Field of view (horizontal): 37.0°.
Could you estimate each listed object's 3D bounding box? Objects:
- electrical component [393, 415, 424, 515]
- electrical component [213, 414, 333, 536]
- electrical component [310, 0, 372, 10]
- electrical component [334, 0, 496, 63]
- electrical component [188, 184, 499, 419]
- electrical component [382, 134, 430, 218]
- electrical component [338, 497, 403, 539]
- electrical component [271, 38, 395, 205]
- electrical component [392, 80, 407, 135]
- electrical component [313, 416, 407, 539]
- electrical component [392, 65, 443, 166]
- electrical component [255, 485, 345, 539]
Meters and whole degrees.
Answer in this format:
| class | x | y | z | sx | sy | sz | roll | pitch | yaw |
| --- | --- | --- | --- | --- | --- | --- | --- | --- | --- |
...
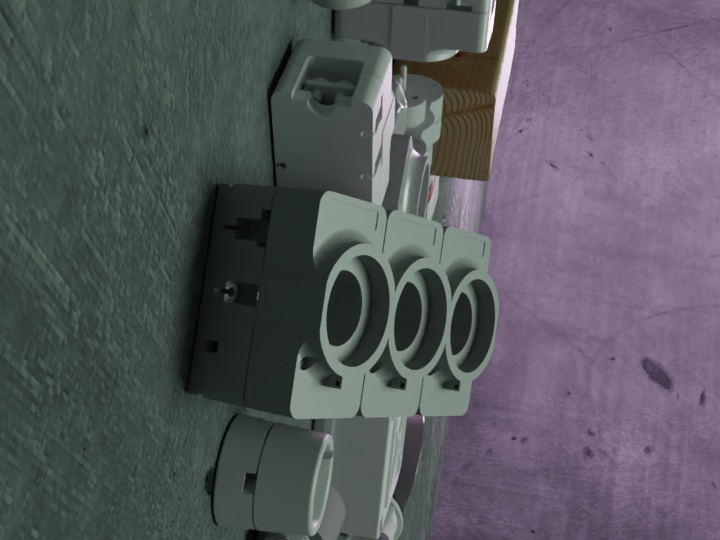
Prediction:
| class | x | y | z | sx | sy | sz | roll | pitch | yaw |
| --- | --- | --- | --- | --- | --- | --- | --- | --- | --- |
| electrical component | 0.025 | 0.176 | 0.979 | 0.099 | 0.064 | 0.099 | 8 | 90 | -82 |
| electrical component | -0.041 | 0.102 | 0.528 | 0.055 | 0.047 | 0.055 | 8 | 90 | -82 |
| electrical component | -0.010 | -0.160 | 0.509 | 0.078 | 0.040 | 0.040 | 87 | 14 | -52 |
| electrical component | 0.033 | -0.158 | 0.630 | 0.050 | 0.089 | 0.055 | -69 | 164 | -56 |
| electrical component | 0.001 | 0.018 | 0.487 | 0.150 | 0.062 | 0.089 | 11 | 87 | -56 |
| electrical component | 0.000 | 0.000 | 0.654 | 0.089 | 0.062 | 0.150 | 70 | 29 | -72 |
| electrical component | 0.005 | 0.223 | 0.917 | 0.057 | 0.058 | 0.078 | -57 | 152 | -64 |
| electrical component | -0.012 | -0.067 | 0.548 | 0.089 | 0.050 | 0.055 | 90 | 12 | -45 |
| electrical component | 0.008 | -0.094 | 0.685 | 0.062 | 0.043 | 0.043 | 81 | 19 | -66 |
| electrical component | 0.002 | 0.125 | 0.803 | 0.108 | 0.056 | 0.108 | -56 | 153 | -71 |
| electrical component | 0.028 | -0.108 | 0.767 | 0.138 | 0.052 | 0.073 | -72 | 167 | -52 |
| electrical component | -0.037 | 0.158 | 0.619 | 0.081 | 0.043 | 0.043 | -56 | 153 | -71 |
